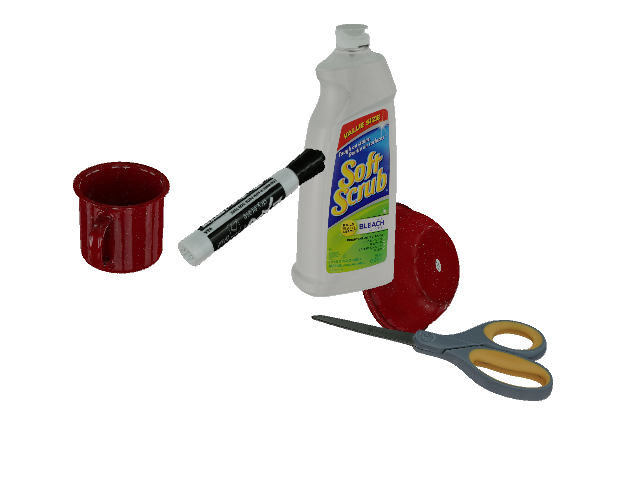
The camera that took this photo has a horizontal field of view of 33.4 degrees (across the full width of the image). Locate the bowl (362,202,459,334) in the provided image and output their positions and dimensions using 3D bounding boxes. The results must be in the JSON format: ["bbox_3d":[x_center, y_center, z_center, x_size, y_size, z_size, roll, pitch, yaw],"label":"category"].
[{"bbox_3d":[0.114,0.032,1.241,0.055,0.162,0.161,-10,-6,40],"label":"bowl"}]

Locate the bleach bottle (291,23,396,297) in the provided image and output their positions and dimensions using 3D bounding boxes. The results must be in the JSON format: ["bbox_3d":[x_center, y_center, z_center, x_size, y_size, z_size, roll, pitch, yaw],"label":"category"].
[{"bbox_3d":[0.022,-0.076,1.010,0.102,0.251,0.068,-10,24,-21],"label":"bleach bottle"}]

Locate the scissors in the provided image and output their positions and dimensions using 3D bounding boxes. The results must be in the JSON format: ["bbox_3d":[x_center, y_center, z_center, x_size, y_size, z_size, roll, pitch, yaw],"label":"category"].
[{"bbox_3d":[0.102,0.078,0.892,0.202,0.016,0.096,22,36,20],"label":"scissors"}]

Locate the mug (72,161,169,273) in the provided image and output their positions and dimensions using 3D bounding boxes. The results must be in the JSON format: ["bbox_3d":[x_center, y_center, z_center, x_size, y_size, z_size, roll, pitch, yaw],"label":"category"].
[{"bbox_3d":[-0.199,-0.015,1.047,0.093,0.081,0.117,10,32,5],"label":"mug"}]

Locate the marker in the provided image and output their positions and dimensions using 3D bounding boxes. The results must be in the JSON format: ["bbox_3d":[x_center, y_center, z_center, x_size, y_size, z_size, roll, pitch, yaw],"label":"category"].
[{"bbox_3d":[-0.042,-0.025,0.703,0.121,0.020,0.020,-39,19,-25],"label":"marker"}]
